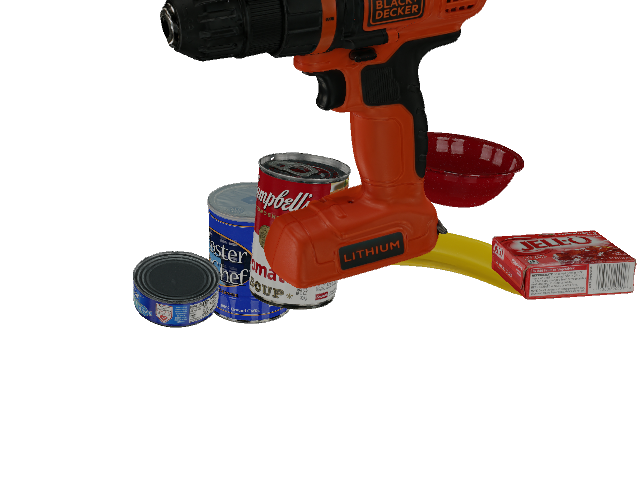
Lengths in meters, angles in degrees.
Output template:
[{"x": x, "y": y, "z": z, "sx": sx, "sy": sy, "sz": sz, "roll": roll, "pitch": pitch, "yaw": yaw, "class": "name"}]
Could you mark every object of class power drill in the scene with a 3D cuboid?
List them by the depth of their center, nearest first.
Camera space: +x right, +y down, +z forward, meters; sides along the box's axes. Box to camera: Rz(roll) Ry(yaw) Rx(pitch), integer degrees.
[{"x": 0.006, "y": -0.068, "z": 0.590, "sx": 0.184, "sy": 0.188, "sz": 0.057, "roll": -14, "pitch": 36, "yaw": -21, "class": "power drill"}]

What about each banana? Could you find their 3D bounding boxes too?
[{"x": 0.121, "y": 0.020, "z": 1.044, "sx": 0.198, "sy": 0.037, "sz": 0.069, "roll": 7, "pitch": 45, "yaw": 14, "class": "banana"}]

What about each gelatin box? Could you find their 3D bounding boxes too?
[{"x": 0.184, "y": 0.017, "z": 0.817, "sx": 0.089, "sy": 0.030, "sz": 0.073, "roll": -3, "pitch": 18, "yaw": -10, "class": "gelatin box"}]

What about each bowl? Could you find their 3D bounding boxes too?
[{"x": 0.159, "y": -0.081, "z": 1.282, "sx": 0.162, "sy": 0.055, "sz": 0.162, "roll": 6, "pitch": 23, "yaw": -3, "class": "bowl"}]

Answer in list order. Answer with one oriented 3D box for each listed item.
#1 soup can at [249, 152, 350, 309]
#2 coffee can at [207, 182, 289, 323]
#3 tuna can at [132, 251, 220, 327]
[{"x": -0.017, "y": -0.008, "z": 0.797, "sx": 0.068, "sy": 0.102, "sz": 0.068, "roll": 6, "pitch": 20, "yaw": -2, "class": "soup can"}, {"x": -0.083, "y": 0.014, "z": 1.279, "sx": 0.103, "sy": 0.140, "sz": 0.103, "roll": 2, "pitch": 26, "yaw": -1, "class": "coffee can"}, {"x": -0.143, "y": 0.048, "z": 1.059, "sx": 0.086, "sy": 0.034, "sz": 0.086, "roll": 5, "pitch": 34, "yaw": -3, "class": "tuna can"}]
